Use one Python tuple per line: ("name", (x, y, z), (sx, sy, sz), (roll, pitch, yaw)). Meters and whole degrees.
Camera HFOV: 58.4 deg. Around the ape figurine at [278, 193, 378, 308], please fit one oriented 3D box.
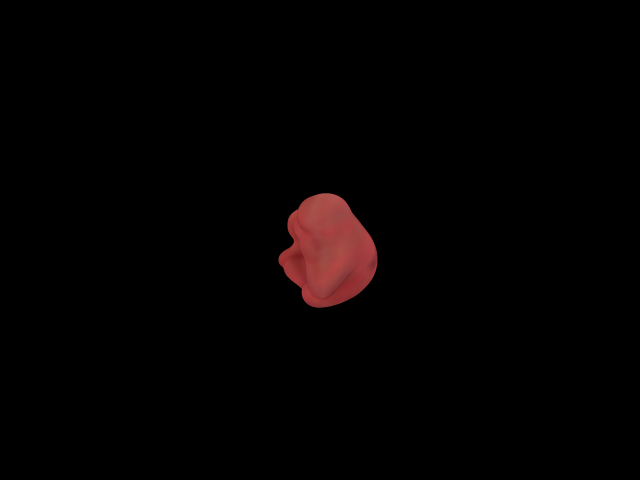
("ape figurine", (0.004, 0.001, 0.400), (0.076, 0.092, 0.078), (5, 53, 4))
